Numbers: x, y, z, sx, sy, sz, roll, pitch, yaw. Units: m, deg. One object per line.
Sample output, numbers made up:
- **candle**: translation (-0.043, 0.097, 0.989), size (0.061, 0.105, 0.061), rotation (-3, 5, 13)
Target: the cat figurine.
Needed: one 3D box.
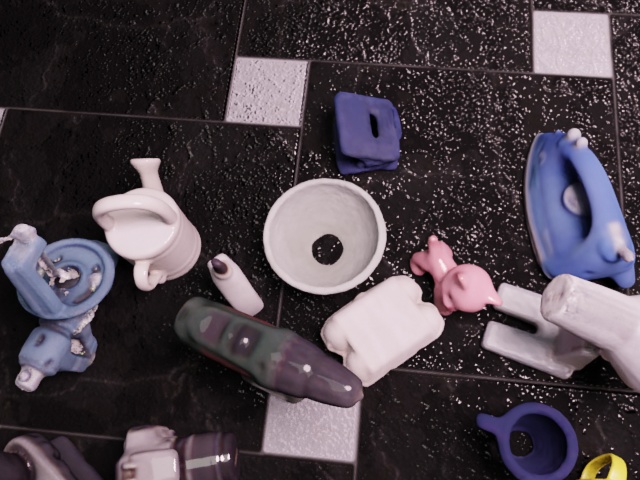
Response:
- **cat figurine**: translation (0.178, 0.049, 0.755), size (0.067, 0.118, 0.127), rotation (-30, 73, -7)

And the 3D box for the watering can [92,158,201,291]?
- **watering can**: translation (-0.232, -0.025, 0.757), size (0.101, 0.194, 0.172), rotation (-24, 72, -5)

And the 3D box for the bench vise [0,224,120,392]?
- **bench vise**: translation (-0.327, 0.078, 0.713), size (0.121, 0.220, 0.207), rotation (-4, 71, 1)

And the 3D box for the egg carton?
- **egg carton**: translation (0.082, 0.117, 0.762), size (0.150, 0.069, 0.107), rotation (-34, 73, -9)

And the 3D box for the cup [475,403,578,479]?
- **cup**: translation (0.240, 0.243, 0.700), size (0.117, 0.095, 0.092), rotation (20, 74, 9)

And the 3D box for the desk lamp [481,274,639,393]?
- **desk lamp**: translation (0.320, 0.109, 0.679), size (0.203, 0.213, 0.118), rotation (19, 73, 9)

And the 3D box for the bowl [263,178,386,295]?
- **bowl**: translation (0.007, 0.003, 0.801), size (0.167, 0.075, 0.167), rotation (-1, 72, 2)

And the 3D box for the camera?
- **camera**: translation (-0.169, 0.293, 0.697), size (0.137, 0.101, 0.143), rotation (-9, 71, 0)

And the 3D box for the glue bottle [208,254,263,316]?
- **glue bottle**: translation (-0.116, 0.051, 0.738), size (0.037, 0.173, 0.078), rotation (-36, 73, -9)

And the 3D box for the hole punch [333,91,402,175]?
- **hole punch**: translation (0.070, -0.162, 0.844), size (0.101, 0.091, 0.108), rotation (-6, 71, 0)

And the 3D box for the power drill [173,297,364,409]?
- **power drill**: translation (-0.055, 0.143, 0.686), size (0.229, 0.208, 0.076), rotation (22, 74, 10)

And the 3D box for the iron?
- **iron**: translation (0.350, -0.061, 0.772), size (0.118, 0.141, 0.258), rotation (-11, 71, -1)

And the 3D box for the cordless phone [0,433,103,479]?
- **cordless phone**: translation (-0.337, 0.294, 0.660), size (0.147, 0.185, 0.094), rotation (36, 77, 13)
